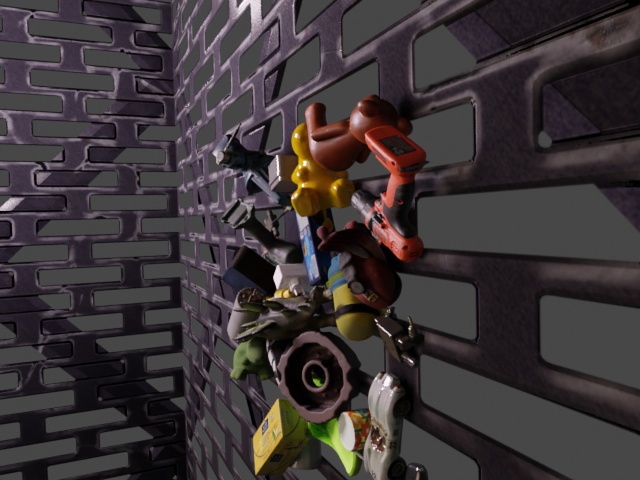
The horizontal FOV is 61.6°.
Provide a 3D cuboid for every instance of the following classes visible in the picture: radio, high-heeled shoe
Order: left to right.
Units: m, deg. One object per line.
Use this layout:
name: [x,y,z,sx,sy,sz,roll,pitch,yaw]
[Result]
radio: [-0.187,0.098,1.454,0.073,0.131,0.229,-57,6,-19]
high-heeled shoe: [-0.085,0.336,1.349,0.145,0.086,0.249,109,151,-51]

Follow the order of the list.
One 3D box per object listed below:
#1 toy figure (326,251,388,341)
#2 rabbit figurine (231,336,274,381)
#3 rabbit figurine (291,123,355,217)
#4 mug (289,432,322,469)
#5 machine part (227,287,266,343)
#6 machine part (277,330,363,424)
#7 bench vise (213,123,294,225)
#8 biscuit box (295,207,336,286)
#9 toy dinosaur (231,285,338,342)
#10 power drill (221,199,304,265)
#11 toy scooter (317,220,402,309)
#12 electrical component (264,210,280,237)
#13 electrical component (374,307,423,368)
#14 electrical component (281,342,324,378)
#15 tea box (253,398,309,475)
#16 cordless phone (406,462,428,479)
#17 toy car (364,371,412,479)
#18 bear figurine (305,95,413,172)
toy figure: [0.058,0.097,0.986,0.082,0.089,0.180,117,141,-59]
rabbit figurine: [-0.171,0.311,1.502,0.170,0.121,0.159,131,149,-61]
rabbit figurine: [-0.003,-0.152,1.057,0.162,0.122,0.173,-79,-27,-62]
mug: [-0.038,0.470,1.259,0.109,0.081,0.107,161,115,-70]
machine part: [-0.191,0.196,1.392,0.243,0.079,0.079,113,146,-50]
machine part: [0.000,0.270,1.075,0.180,0.056,0.179,-2,86,30]
bench vise: [-0.151,-0.163,1.346,0.129,0.223,0.241,-45,72,8]
biscuit box: [-0.002,-0.003,1.145,0.059,0.063,0.202,135,128,-58]
toy dinosaur: [-0.091,0.176,1.195,0.471,0.198,0.105,130,137,-61]
power drill: [-0.147,-0.007,1.333,0.207,0.086,0.232,51,166,-31]
toy scooter: [0.059,0.032,0.915,0.075,0.135,0.184,-44,48,29]
electrical component: [-0.133,-0.036,1.485,0.063,0.021,0.094,112,146,-43]
electrical component: [0.131,0.156,0.889,0.078,0.045,0.102,65,166,-21]
electrical component: [-0.017,0.261,1.165,0.119,0.048,0.074,-6,128,39]
tea box: [-0.090,0.444,1.205,0.098,0.068,0.169,-105,34,-49]
cordless phone: [0.133,0.460,0.890,0.146,0.089,0.184,151,126,-66]
toy car: [0.113,0.325,0.923,0.074,0.056,0.201,-153,63,-63]
bear figurine: [0.062,-0.200,0.919,0.196,0.120,0.132,-35,45,52]
